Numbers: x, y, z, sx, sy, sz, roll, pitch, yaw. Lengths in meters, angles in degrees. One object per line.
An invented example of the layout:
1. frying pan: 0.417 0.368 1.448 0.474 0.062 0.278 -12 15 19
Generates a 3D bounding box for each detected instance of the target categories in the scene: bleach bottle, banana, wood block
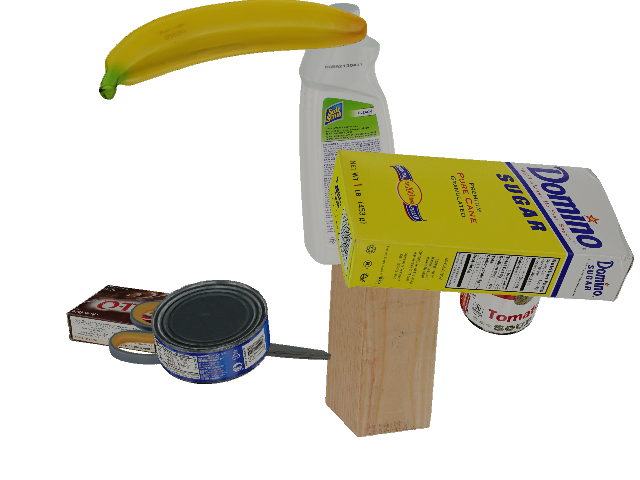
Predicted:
1. bleach bottle: 0.030 -0.102 1.027 0.102 0.251 0.068 -9 30 -15
2. banana: -0.067 -0.136 0.739 0.197 0.070 0.037 -19 -37 -20
3. wood block: 0.066 0.091 1.131 0.090 0.206 0.091 -4 17 -21

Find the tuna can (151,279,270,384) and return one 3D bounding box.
1. tuna can: -0.080 0.067 0.787 0.086 0.034 0.086 -3 33 2

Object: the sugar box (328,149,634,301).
1. sugar box: 0.098 -0.011 0.675 0.176 0.048 0.093 1 42 -9

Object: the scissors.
1. scissors: -0.097 0.086 1.004 0.201 0.016 0.096 -2 32 -9

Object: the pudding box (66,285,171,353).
1. pudding box: -0.213 0.087 1.200 0.114 0.039 0.090 4 19 19

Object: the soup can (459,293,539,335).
1. soup can: 0.157 0.023 0.897 0.068 0.068 0.102 0 -42 -5
